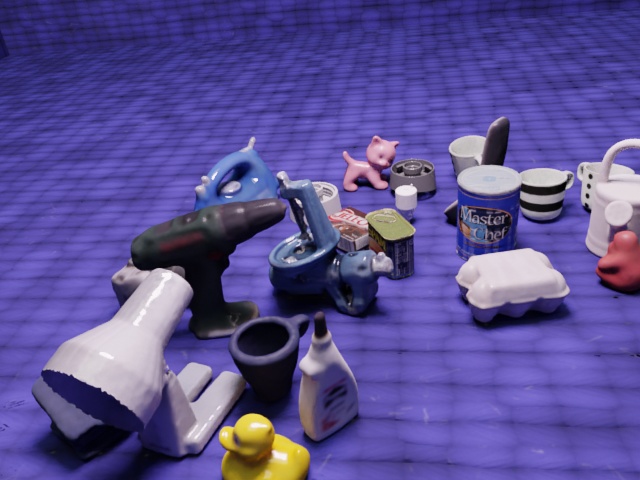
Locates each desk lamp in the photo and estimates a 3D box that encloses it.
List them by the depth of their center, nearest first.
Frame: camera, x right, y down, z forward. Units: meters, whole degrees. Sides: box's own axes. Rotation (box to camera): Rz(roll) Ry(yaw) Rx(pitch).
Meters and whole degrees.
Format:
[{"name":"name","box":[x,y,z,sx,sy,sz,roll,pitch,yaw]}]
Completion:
[{"name":"desk lamp","box":[-0.195,0.154,0.670,0.117,0.214,0.203,8,34,23]}]

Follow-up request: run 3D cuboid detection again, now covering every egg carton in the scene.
[{"name":"egg carton","box":[0.286,0.067,0.861,0.150,0.069,0.107,-9,31,-3]}]

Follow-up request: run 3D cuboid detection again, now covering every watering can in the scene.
[{"name":"watering can","box":[0.495,-0.065,0.918,0.100,0.194,0.173,2,32,13]}]

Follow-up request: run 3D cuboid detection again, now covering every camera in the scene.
[{"name":"camera","box":[-0.248,0.056,0.948,0.136,0.101,0.143,9,35,23]}]

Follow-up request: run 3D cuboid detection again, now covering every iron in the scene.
[{"name":"iron","box":[-0.187,-0.100,1.151,0.118,0.142,0.259,11,36,27]}]

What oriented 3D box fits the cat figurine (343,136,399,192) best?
[{"name":"cat figurine","box":[0.110,-0.173,1.238,0.127,0.118,0.067,-4,32,4]}]

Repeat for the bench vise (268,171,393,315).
[{"name":"bench vise","box":[0.010,-0.003,0.882,0.207,0.220,0.121,0,32,10]}]

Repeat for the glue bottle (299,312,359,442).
[{"name":"glue bottle","box":[0.006,0.155,0.671,0.078,0.173,0.037,-29,38,-32]}]

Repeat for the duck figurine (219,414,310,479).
[{"name":"duck figurine","box":[-0.065,0.233,0.640,0.104,0.086,0.077,1,32,12]}]

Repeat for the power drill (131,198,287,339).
[{"name":"power drill","box":[-0.151,0.041,0.850,0.229,0.209,0.075,-7,31,-1]}]

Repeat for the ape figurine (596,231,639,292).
[{"name":"ape figurine","box":[0.463,0.026,0.873,0.078,0.092,0.076,-7,31,-1]}]

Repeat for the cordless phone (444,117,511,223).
[{"name":"cordless phone","box":[0.300,-0.127,1.064,0.093,0.185,0.148,21,41,37]}]

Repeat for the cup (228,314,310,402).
[{"name":"cup","box":[-0.058,0.156,0.756,0.118,0.095,0.091,-29,38,-32]}]

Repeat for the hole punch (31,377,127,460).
[{"name":"hole punch","box":[-0.289,0.201,0.728,0.100,0.091,0.109,20,40,37]}]
